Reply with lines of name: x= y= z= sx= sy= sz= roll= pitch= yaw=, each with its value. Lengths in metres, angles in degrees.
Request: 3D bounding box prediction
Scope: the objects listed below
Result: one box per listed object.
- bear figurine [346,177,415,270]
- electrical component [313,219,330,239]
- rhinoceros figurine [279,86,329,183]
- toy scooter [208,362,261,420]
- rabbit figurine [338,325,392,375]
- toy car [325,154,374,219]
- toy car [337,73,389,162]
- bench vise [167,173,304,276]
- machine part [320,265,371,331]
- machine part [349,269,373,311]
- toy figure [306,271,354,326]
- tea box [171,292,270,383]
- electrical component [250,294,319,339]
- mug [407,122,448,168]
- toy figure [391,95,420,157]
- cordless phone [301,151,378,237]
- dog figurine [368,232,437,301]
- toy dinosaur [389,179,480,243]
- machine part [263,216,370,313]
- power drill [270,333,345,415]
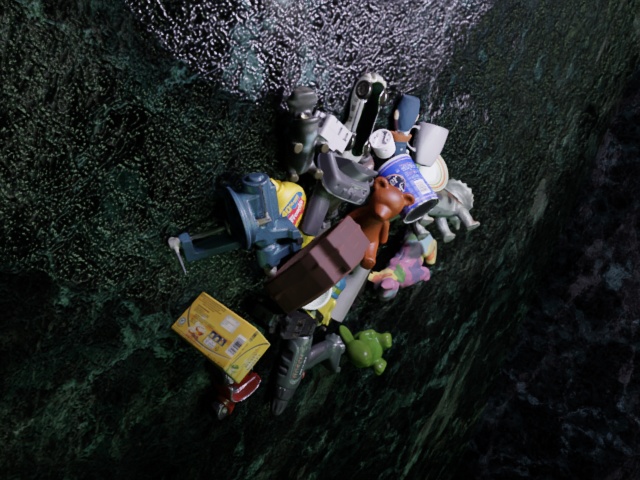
bear figurine: x=0.130 y=-0.042 z=1.277 sx=0.195 sy=0.120 sz=0.132 roll=-51 pitch=-170 yaw=47
electrical component: x=-0.002 y=-0.005 z=1.246 sx=0.078 sy=0.045 sz=0.102 roll=-24 pitch=129 yaw=-40
rhinoceros figurine: x=-0.033 y=-0.200 z=1.035 sx=0.073 sy=0.112 sz=0.190 roll=-10 pitch=137 yaw=-16
toy scooter: x=-0.183 y=0.305 z=1.194 sx=0.135 sy=0.075 sz=0.183 roll=-21 pitch=130 yaw=-43
rabbit figurine: x=0.114 y=0.296 z=1.490 sx=0.121 sy=0.159 sz=0.170 roll=-67 pitch=163 yaw=2
toy car: x=0.066 y=-0.127 z=1.250 sx=0.202 sy=0.053 sz=0.089 roll=-39 pitch=135 yaw=-28
toy car: x=0.092 y=-0.268 z=1.190 sx=0.073 sy=0.056 sz=0.201 roll=7 pitch=105 yaw=-46
bench vise: x=-0.158 y=-0.009 z=0.999 sx=0.241 sy=0.129 sz=0.223 roll=-19 pitch=139 yaw=-19
machine part: x=0.062 y=0.122 z=1.381 sx=0.079 sy=0.079 sz=0.243 roll=30 pitch=88 yaw=-54
machine part: x=0.099 y=0.128 z=1.442 sx=0.039 sy=0.084 sz=0.139 roll=38 pitch=66 yaw=-21
toy figure: x=0.003 y=0.129 z=1.310 sx=0.089 sy=0.082 sz=0.180 roll=33 pitch=92 yaw=-36
tea box: x=-0.191 y=0.183 z=1.025 sx=0.098 sy=0.170 sz=0.068 roll=-48 pitch=140 yaw=-18
electrical component: x=-0.086 y=0.172 z=1.195 sx=0.134 sy=0.115 sz=0.058 roll=17 pitch=96 yaw=-56
mug: x=0.272 y=-0.248 z=1.403 sx=0.109 sy=0.081 sz=0.107 roll=11 pitch=98 yaw=-25
toy figure: x=0.204 y=-0.275 z=1.322 sx=0.058 sy=0.064 sz=0.154 roll=-77 pitch=-179 yaw=-65
cordless phone: x=0.035 y=-0.086 z=1.148 sx=0.146 sy=0.089 sz=0.184 roll=13 pitch=100 yaw=-54
dog figurine: x=0.225 y=0.075 z=1.532 sx=0.219 sy=0.109 sz=0.191 roll=-14 pitch=123 yaw=-43
toy dinosaur: x=0.308 y=-0.100 z=1.505 sx=0.404 sy=0.192 sz=0.131 roll=10 pitch=139 yaw=-39
machine part: x=-0.003 y=0.052 z=1.104 sx=0.201 sy=0.087 sz=0.201 roll=-35 pitch=-175 yaw=30
power drill: x=-0.036 y=0.330 z=1.400 sx=0.207 sy=0.086 sz=0.231 roll=-3 pitch=111 yaw=-42
